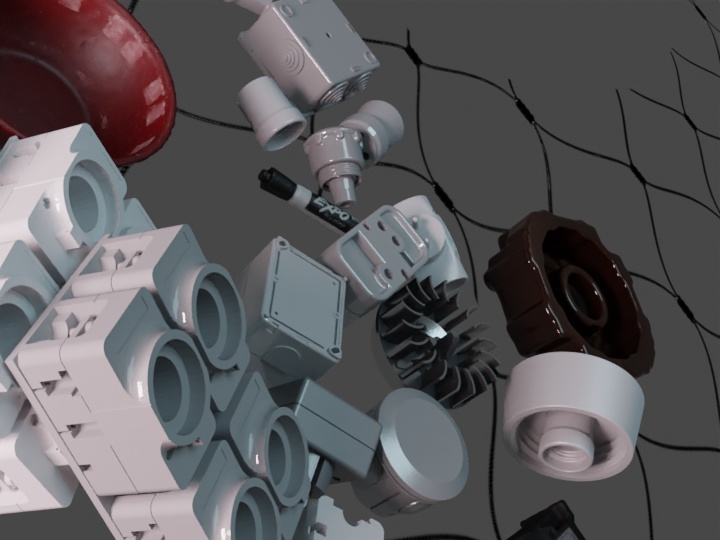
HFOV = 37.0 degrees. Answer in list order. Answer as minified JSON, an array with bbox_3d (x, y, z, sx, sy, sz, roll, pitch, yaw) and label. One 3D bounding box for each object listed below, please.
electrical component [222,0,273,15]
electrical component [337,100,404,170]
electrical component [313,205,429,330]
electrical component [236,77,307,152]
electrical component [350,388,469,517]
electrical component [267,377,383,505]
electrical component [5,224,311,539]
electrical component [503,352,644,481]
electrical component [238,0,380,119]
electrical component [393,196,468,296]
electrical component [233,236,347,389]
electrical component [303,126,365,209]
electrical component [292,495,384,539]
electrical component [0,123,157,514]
[{"bbox_3d":[-0.096,-0.239,0.903,0.046,0.040,0.040,19,48,-44],"label":"electrical component"},{"bbox_3d":[0.006,-0.112,0.901,0.045,0.045,0.055,49,38,-5],"label":"electrical component"},{"bbox_3d":[0.000,0.000,0.790,0.053,0.059,0.095,51,37,-1],"label":"electrical component"},{"bbox_3d":[-0.070,-0.121,0.834,0.040,0.040,0.046,-18,69,-51],"label":"electrical component"},{"bbox_3d":[0.030,0.125,0.727,0.080,0.051,0.080,27,44,-29],"label":"electrical component"},{"bbox_3d":[-0.033,0.118,0.670,0.066,0.047,0.076,35,57,-24],"label":"electrical component"},{"bbox_3d":[-0.089,0.082,0.556,0.105,0.060,0.186,-68,143,-52],"label":"electrical component"},{"bbox_3d":[0.161,0.120,0.826,0.108,0.108,0.060,36,46,-20],"label":"electrical component"},{"bbox_3d":[-0.040,-0.184,0.907,0.099,0.048,0.100,53,37,1],"label":"electrical component"},{"bbox_3d":[0.050,-0.021,0.854,0.077,0.044,0.079,64,-1,15],"label":"electrical component"},{"bbox_3d":[-0.052,0.030,0.717,0.062,0.061,0.096,32,35,-22],"label":"electrical component"},{"bbox_3d":[-0.017,-0.079,0.852,0.048,0.048,0.062,7,64,-43],"label":"electrical component"},{"bbox_3d":[-0.026,0.186,0.615,0.050,0.056,0.089,32,41,-24],"label":"electrical component"},{"bbox_3d":[-0.166,0.021,0.564,0.186,0.060,0.105,-78,150,-46],"label":"electrical component"}]
